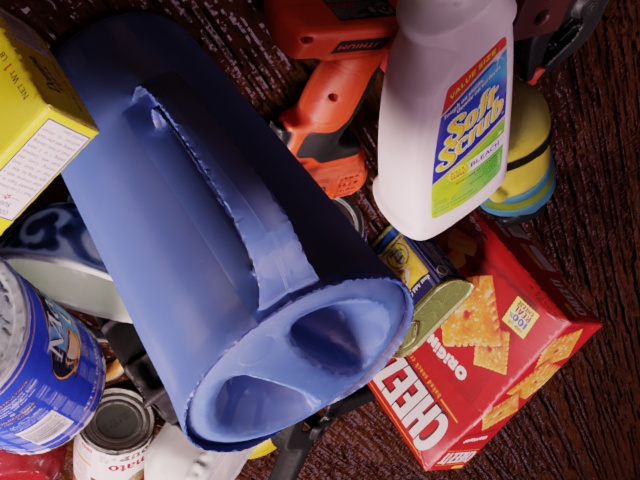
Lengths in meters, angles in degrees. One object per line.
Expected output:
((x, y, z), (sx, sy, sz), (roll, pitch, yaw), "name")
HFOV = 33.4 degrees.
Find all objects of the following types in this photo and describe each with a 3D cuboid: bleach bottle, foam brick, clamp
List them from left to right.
((-0.013, 0.182, 1.040), (0.164, 0.036, 0.210), (-50, 159, -8), "clamp")
((0.079, -0.097, 0.698), (0.102, 0.068, 0.251), (-35, 155, -10), "bleach bottle")
((0.149, -0.190, 0.754), (0.052, 0.051, 0.078), (-18, 146, -28), "foam brick")
((0.208, -0.194, 0.821), (0.120, 0.039, 0.172), (-8, 145, -31), "clamp")

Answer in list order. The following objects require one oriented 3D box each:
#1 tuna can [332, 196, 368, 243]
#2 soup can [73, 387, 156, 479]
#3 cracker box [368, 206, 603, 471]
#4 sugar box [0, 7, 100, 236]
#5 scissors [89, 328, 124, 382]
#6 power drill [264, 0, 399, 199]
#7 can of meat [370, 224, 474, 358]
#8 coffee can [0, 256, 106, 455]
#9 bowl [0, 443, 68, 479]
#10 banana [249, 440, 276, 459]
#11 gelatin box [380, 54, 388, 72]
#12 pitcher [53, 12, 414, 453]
((-0.005, 0.001, 0.833), (0.086, 0.086, 0.034), (-28, 148, -12), "tuna can")
((-0.180, 0.184, 0.933), (0.068, 0.068, 0.102), (-18, 145, -28), "soup can")
((0.139, 0.093, 1.032), (0.071, 0.164, 0.214), (9, 128, -47), "cracker box")
((-0.206, -0.034, 0.574), (0.176, 0.093, 0.048), (-43, 148, 11), "sugar box")
((-0.212, 0.077, 0.802), (0.096, 0.016, 0.201), (-37, 149, 2), "scissors")
((-0.025, -0.085, 0.723), (0.184, 0.057, 0.188), (-17, 148, -36), "power drill")
((0.076, 0.043, 0.976), (0.102, 0.084, 0.057), (-49, 148, 21), "can of meat")
((-0.206, 0.073, 0.672), (0.103, 0.103, 0.140), (-33, 158, -4), "coffee can")
((-0.265, 0.184, 0.842), (0.162, 0.055, 0.162), (-21, 150, -13), "bowl")
((-0.038, 0.168, 1.084), (0.069, 0.037, 0.198), (-4, 137, -47), "banana")
((0.090, -0.139, 0.787), (0.073, 0.030, 0.089), (-46, 149, 16), "gelatin box")
((-0.066, -0.021, 0.582), (0.144, 0.243, 0.149), (5, 131, -49), "pitcher")
